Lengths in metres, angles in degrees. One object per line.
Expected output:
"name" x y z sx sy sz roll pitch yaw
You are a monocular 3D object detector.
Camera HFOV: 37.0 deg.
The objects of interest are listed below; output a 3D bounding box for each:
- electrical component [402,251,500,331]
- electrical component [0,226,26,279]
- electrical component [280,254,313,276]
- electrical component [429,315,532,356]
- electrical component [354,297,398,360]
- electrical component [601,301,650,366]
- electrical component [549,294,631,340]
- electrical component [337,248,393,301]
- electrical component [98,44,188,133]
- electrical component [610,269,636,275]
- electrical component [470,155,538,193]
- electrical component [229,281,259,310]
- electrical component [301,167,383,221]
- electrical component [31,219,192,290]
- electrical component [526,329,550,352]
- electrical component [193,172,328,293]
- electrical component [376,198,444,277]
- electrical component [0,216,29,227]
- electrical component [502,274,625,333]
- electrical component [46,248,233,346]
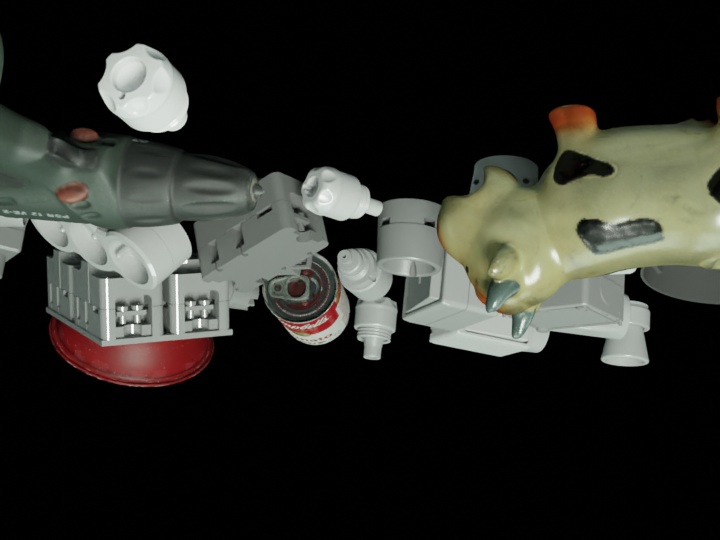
"electrical component" 0.072 0.012 0.913 0.061 0.061 0.096 13 163 -20
"electrical component" -0.326 -0.015 0.933 0.047 0.076 0.066 15 162 -30
"electrical component" -0.080 -0.024 0.878 0.081 0.042 0.064 -2 160 24
"electrical component" 0.109 0.039 0.993 0.096 0.061 0.061 13 163 -22
"electrical component" 0.015 0.060 1.097 0.043 0.062 0.043 5 164 2
"electrical component" 0.254 0.061 1.029 0.045 0.055 0.045 6 164 2
"electrical component" 0.207 0.033 0.972 0.077 0.043 0.079 8 164 -7
"electrical component" 0.000 0.000 0.935 0.040 0.040 0.078 0 163 21
"electrical component" -0.121 -0.100 0.624 0.043 0.043 0.062 1 165 15
"electrical component" 0.148 -0.026 0.772 0.089 0.050 0.056 -3 163 29
"electrical component" 0.113 -0.033 0.714 0.079 0.077 0.043 0 163 16
"electrical component" -0.127 0.019 1.051 0.040 0.040 0.046 -10 163 44
"electrical component" -0.010 -0.052 0.770 0.061 0.035 0.035 16 161 -37
"electrical component" -0.177 -0.041 0.807 0.138 0.073 0.052 22 141 31
"electrical component" 0.138 0.058 1.082 0.077 0.044 0.079 11 163 -17
"electrical component" -0.075 -0.030 0.800 0.089 0.055 0.050 -29 150 30
"electrical component" 0.039 -0.024 0.826 0.055 0.047 0.055 5 164 2
"electrical component" -0.297 -0.055 0.842 0.077 0.043 0.079 8 164 -9
"electrical component" 0.162 0.013 0.886 0.096 0.061 0.062 -9 158 42
"electrical component" -0.192 0.015 0.910 0.105 0.060 0.186 -4 -172 -29
